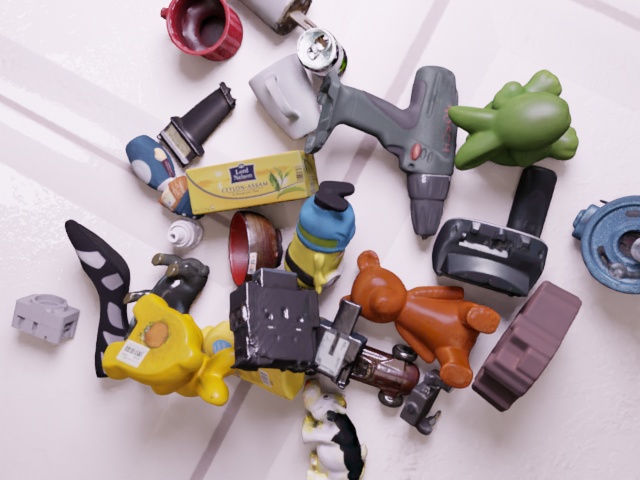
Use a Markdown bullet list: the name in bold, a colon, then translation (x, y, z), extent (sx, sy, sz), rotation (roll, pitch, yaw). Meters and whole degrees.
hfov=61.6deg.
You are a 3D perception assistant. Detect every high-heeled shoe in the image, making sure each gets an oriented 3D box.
- **high-heeled shoe**: translation (-0.355, 0.098, 0.841), extent (0.145, 0.086, 0.248), rotation (-37, 109, -6)

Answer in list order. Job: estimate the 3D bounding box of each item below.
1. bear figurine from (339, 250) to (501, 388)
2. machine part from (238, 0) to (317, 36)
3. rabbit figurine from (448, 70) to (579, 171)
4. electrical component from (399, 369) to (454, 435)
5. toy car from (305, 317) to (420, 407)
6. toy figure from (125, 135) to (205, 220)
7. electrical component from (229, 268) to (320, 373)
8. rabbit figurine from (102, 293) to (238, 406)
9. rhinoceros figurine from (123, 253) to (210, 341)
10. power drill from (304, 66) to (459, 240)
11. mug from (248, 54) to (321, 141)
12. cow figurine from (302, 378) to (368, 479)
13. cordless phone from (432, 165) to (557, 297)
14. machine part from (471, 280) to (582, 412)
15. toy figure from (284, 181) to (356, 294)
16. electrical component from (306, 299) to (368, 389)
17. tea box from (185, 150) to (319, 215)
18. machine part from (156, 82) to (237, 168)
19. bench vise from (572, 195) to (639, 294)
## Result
- **bear figurine**: translation (0.127, 0.099, 0.743), extent (0.196, 0.132, 0.120), rotation (26, 97, 1)
- **machine part**: translation (-0.095, -0.369, 0.750), extent (0.243, 0.079, 0.079), rotation (42, 103, 4)
- **rabbit figurine**: translation (0.241, -0.148, 0.664), extent (0.159, 0.170, 0.121), rotation (-8, 95, 11)
- **electrical component**: translation (0.159, 0.235, 0.782), extent (0.045, 0.078, 0.102), rotation (30, 103, 25)
- **toy car**: translation (0.050, 0.181, 0.805), extent (0.202, 0.053, 0.089), rotation (19, 103, 7)
- **toy figure**: translation (-0.237, -0.089, 0.823), extent (0.058, 0.064, 0.154), rotation (-37, 85, -16)
- **electrical component**: translation (-0.061, 0.106, 0.718), extent (0.058, 0.115, 0.134), rotation (-32, 55, 48)
- **rabbit figurine**: translation (-0.189, 0.169, 0.759), extent (0.163, 0.173, 0.122), rotation (10, 57, 13)
- **rhinoceros figurine**: translation (-0.240, 0.111, 0.830), extent (0.073, 0.112, 0.190), rotation (24, 86, 44)
- **power drill**: translation (0.088, -0.128, 0.720), extent (0.207, 0.086, 0.231), rotation (12, 95, -8)
- **mug**: translation (-0.040, -0.194, 0.751), extent (0.081, 0.109, 0.107), rotation (-30, 104, 9)
- **cow figurine**: translation (0.021, 0.290, 0.814), extent (0.098, 0.068, 0.167), rotation (-4, 101, 5)
- **cordless phone**: translation (0.243, -0.023, 0.735), extent (0.147, 0.088, 0.184), rotation (16, 89, 6)
- **machine part**: translation (0.263, 0.134, 0.694), extent (0.056, 0.179, 0.179), rotation (35, 102, 19)
- **toy figure**: translation (0.000, -0.004, 0.750), extent (0.089, 0.082, 0.180), rotation (38, 140, 26)
- **electrical component**: translation (0.026, 0.141, 0.758), extent (0.075, 0.047, 0.119), rotation (19, 92, 15)
- **tea box**: translation (-0.093, -0.082, 0.776), extent (0.170, 0.098, 0.068), rotation (-7, 96, 13)
- **machine part**: translation (-0.181, -0.178, 0.812), extent (0.139, 0.039, 0.084), rotation (-43, 80, 15)
- **bench vise**: translation (0.406, 0.027, 0.631), extent (0.224, 0.240, 0.129), rotation (44, 107, 19)
